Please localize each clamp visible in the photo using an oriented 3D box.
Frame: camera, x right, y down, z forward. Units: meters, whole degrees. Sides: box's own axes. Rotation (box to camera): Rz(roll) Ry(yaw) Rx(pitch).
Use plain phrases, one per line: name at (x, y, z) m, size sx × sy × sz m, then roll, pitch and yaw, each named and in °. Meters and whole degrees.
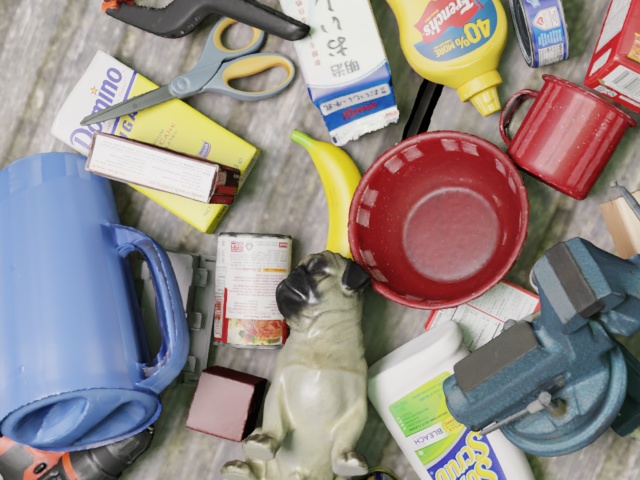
clamp at (-0.108, -0.246, 0.948) m, size 0.210 × 0.036 × 0.164 m, roll -4°, pitch 93°, yaw 30°

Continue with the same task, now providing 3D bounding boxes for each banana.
banana at (0.011, -0.003, 0.975) m, size 0.070 × 0.037 × 0.198 m, roll -2°, pitch 88°, yaw 17°

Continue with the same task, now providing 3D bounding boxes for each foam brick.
foam brick at (-0.083, 0.145, 0.957) m, size 0.051 × 0.078 × 0.053 m, roll 16°, pitch 90°, yaw 6°

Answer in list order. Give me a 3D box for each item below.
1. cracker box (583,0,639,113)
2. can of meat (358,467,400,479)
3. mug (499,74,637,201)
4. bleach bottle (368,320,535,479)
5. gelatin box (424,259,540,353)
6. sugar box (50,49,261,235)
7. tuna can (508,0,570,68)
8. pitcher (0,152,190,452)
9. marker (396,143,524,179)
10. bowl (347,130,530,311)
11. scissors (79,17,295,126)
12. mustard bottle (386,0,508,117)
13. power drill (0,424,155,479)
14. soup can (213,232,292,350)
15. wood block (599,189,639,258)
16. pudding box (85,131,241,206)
cracker box at (0.332, -0.194, 0.897) m, size 0.164 × 0.072 × 0.213 m, roll 24°, pitch 73°, yaw -6°
can of meat at (0.036, 0.256, 0.942) m, size 0.057 × 0.084 × 0.102 m, roll 44°, pitch 92°, yaw 4°
mug at (0.207, -0.093, 0.940) m, size 0.117 × 0.093 × 0.081 m, roll 34°, pitch 97°, yaw 35°
bleach bottle at (0.143, 0.201, 0.935) m, size 0.103 × 0.068 × 0.251 m, roll -32°, pitch 95°, yaw 18°
gelatin box at (0.149, 0.067, 0.964) m, size 0.089 × 0.030 × 0.073 m, roll 26°, pitch 92°, yaw 5°
sugar box at (-0.152, -0.090, 0.984) m, size 0.176 × 0.048 × 0.093 m, roll 32°, pitch 91°, yaw 3°
tuna can at (0.191, -0.195, 0.938) m, size 0.034 × 0.086 × 0.086 m, roll -15°, pitch 88°, yaw 5°
pitcher at (-0.208, 0.045, 0.910) m, size 0.149 × 0.145 × 0.243 m, roll -1°, pitch 60°, yaw -23°
marker at (0.126, -0.066, 0.974) m, size 0.121 × 0.020 × 0.020 m, roll 14°, pitch 90°, yaw 5°
bowl at (0.108, -0.012, 0.936) m, size 0.162 × 0.055 × 0.162 m, roll -7°, pitch 72°, yaw 20°
scissors at (-0.122, -0.157, 0.967) m, size 0.201 × 0.016 × 0.096 m, roll -8°, pitch 75°, yaw -16°
mustard bottle at (0.114, -0.200, 0.959) m, size 0.096 × 0.058 × 0.191 m, roll -25°, pitch 87°, yaw 3°
power drill at (-0.265, 0.166, 0.971) m, size 0.184 × 0.057 × 0.187 m, roll -39°, pitch 88°, yaw 10°
soup can at (-0.060, 0.045, 0.963) m, size 0.068 × 0.068 × 0.102 m, roll 2°, pitch 88°, yaw 5°
wood block at (0.326, 0.047, 0.919) m, size 0.090 × 0.091 × 0.206 m, roll -21°, pitch 87°, yaw 5°
pudding box at (-0.132, -0.060, 0.913) m, size 0.113 × 0.090 × 0.039 m, roll 14°, pitch 92°, yaw 7°
